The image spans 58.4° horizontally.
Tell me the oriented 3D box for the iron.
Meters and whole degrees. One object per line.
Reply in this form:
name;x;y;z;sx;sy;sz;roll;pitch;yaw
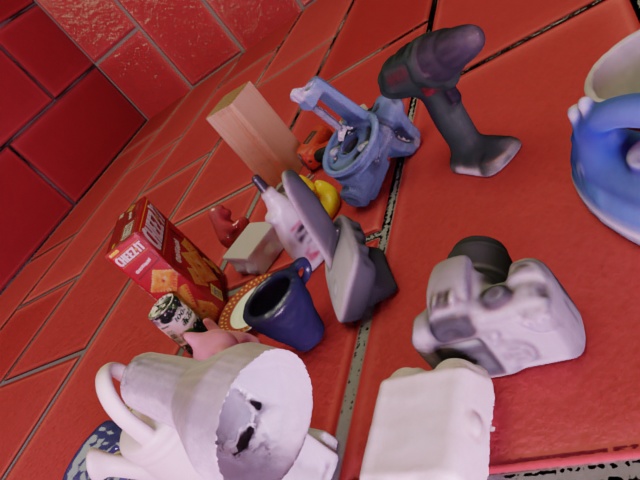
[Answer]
iron;0.298;-0.080;0.518;0.119;0.142;0.257;-43;27;-3

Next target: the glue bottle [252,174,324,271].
glue bottle;-0.047;-0.034;0.871;0.078;0.173;0.037;-51;28;-18

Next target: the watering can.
watering can;-0.186;0.217;0.654;0.173;0.194;0.100;-49;28;-16

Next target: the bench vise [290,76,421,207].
bench vise;0.050;-0.191;0.927;0.121;0.220;0.207;-15;37;41

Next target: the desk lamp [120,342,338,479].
desk lamp;-0.077;0.182;0.540;0.202;0.214;0.118;-10;40;46

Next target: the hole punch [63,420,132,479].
hole punch;-0.262;0.299;0.748;0.100;0.091;0.109;-13;38;43

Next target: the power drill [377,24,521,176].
power drill;0.177;-0.186;0.764;0.076;0.209;0.228;-47;27;-11

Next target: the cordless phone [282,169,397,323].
cordless phone;0.007;0.003;0.732;0.094;0.185;0.147;-37;27;8

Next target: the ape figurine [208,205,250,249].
ape figurine;-0.185;-0.034;1.146;0.076;0.092;0.077;-48;27;-13

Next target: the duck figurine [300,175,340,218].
duck figurine;-0.017;-0.076;0.993;0.077;0.086;0.104;-21;33;35

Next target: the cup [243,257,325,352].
cup;-0.032;0.090;0.752;0.091;0.095;0.118;0;48;53

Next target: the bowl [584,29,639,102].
bowl;0.383;-0.172;0.620;0.167;0.075;0.167;-31;28;19

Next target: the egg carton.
egg carton;0.095;0.173;0.487;0.107;0.069;0.150;-21;33;35

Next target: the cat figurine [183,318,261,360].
cat figurine;-0.134;0.149;0.775;0.067;0.118;0.127;-40;27;3

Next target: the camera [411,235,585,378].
camera;0.161;0.049;0.551;0.142;0.101;0.137;-22;32;34
